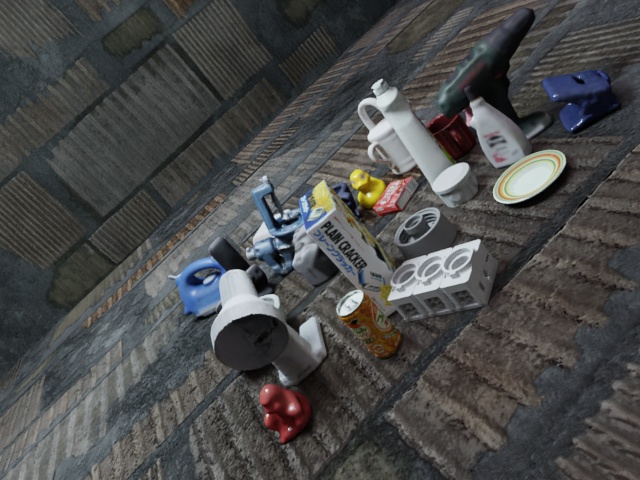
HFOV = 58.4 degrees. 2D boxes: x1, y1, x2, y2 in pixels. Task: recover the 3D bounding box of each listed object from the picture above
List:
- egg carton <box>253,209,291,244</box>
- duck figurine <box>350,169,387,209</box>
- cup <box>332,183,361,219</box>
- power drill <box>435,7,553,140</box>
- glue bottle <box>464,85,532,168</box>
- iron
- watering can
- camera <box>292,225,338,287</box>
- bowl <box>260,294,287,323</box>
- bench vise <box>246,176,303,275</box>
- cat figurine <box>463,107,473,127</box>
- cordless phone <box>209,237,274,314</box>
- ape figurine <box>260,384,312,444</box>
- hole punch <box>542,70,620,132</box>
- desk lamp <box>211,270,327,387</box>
[{"bbox_3d":[-0.113,-0.021,1.560,0.150,0.069,0.107,-23,28,40],"label":"egg carton"},{"bbox_3d":[0.108,-0.133,1.371,0.077,0.086,0.104,-33,23,21],"label":"duck figurine"},{"bbox_3d":[0.058,-0.073,1.326,0.092,0.095,0.117,-51,23,-22],"label":"cup"},{"bbox_3d":[0.344,-0.284,1.080,0.229,0.209,0.075,-36,22,15],"label":"power drill"},{"bbox_3d":[0.311,-0.210,1.042,0.078,0.173,0.037,-19,31,45],"label":"glue bottle"},{"bbox_3d":[-0.283,0.099,1.523,0.257,0.142,0.118,-30,24,29],"label":"iron"},{"bbox_3d":[0.167,-0.265,1.372,0.100,0.194,0.173,-22,29,41],"label":"watering can"},{"bbox_3d":[0.011,0.004,1.250,0.136,0.101,0.143,-32,23,25],"label":"camera"},{"bbox_3d":[-0.123,0.194,1.154,0.167,0.075,0.167,-35,22,17],"label":"bowl"},{"bbox_3d":[-0.105,-0.031,1.357,0.207,0.220,0.121,-43,21,-2],"label":"bench vise"},{"bbox_3d":[0.338,-0.329,1.302,0.067,0.118,0.128,-24,28,39],"label":"cat figurine"},{"bbox_3d":[-0.215,0.095,1.351,0.148,0.185,0.094,-51,23,-21],"label":"cordless phone"},{"bbox_3d":[-0.059,0.260,0.889,0.077,0.092,0.076,-14,35,51],"label":"ape figurine"},{"bbox_3d":[0.455,-0.261,1.005,0.101,0.091,0.108,-32,23,25],"label":"hole punch"},{"bbox_3d":[-0.094,0.155,0.983,0.118,0.214,0.203,-39,21,8],"label":"desk lamp"}]
